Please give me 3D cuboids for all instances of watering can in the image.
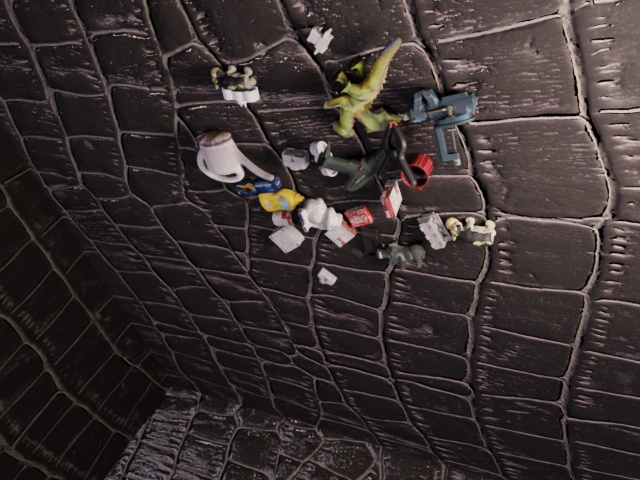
[{"bbox_3d":[-0.346,-0.319,1.989,0.348,0.106,0.219,5,130,28],"label":"watering can"}]

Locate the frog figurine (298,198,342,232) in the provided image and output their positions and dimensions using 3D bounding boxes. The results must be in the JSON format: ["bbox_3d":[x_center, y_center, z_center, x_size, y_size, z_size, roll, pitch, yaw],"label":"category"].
[{"bbox_3d":[0.006,-0.100,1.989,0.159,0.125,0.135,-8,114,8],"label":"frog figurine"}]

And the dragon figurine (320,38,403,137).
[{"bbox_3d":[0.160,-0.435,1.596,0.240,0.125,0.406,35,144,-29],"label":"dragon figurine"}]
